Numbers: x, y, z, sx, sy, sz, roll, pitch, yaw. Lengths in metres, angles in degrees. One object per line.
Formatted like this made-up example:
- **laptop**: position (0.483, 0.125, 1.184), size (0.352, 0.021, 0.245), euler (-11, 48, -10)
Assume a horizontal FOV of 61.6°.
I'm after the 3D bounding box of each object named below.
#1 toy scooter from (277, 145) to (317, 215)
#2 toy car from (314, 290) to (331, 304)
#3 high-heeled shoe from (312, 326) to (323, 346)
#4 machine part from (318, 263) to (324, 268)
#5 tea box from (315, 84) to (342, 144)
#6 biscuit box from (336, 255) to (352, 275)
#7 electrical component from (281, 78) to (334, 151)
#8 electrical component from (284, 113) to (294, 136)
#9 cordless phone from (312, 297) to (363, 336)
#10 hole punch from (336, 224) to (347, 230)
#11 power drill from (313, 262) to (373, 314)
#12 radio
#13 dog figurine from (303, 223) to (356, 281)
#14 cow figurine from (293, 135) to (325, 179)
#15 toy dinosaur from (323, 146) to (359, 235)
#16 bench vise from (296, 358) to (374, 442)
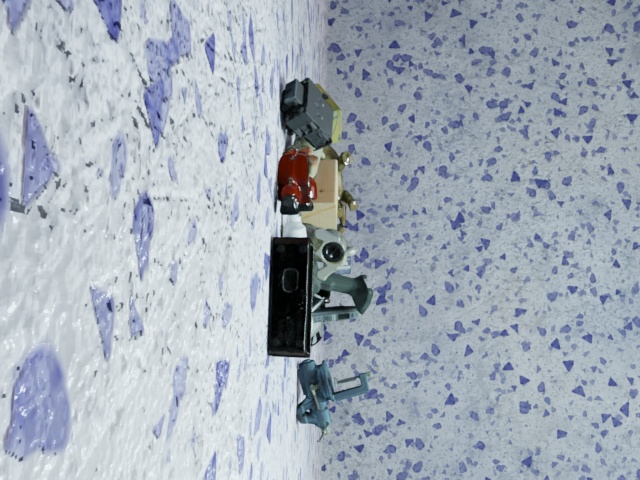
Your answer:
- **toy scooter**: position (-0.048, -0.121, 1.091), size (0.184, 0.075, 0.135), euler (-37, 126, -81)
- **toy car**: position (-0.016, 0.127, 1.490), size (0.201, 0.056, 0.073), euler (39, 55, -62)
- **high-heeled shoe**: position (-0.039, 0.215, 1.682), size (0.145, 0.086, 0.248), euler (-48, 130, -35)
- **machine part**: position (-0.022, 0.131, 1.604), size (0.079, 0.079, 0.243), euler (-74, 163, -79)
- **tea box**: position (-0.003, -0.333, 1.426), size (0.170, 0.068, 0.098), euler (-119, -160, -47)
- **biscuit box**: position (0.027, 0.056, 1.653), size (0.203, 0.063, 0.059), euler (-154, -118, -65)
- **electrical component**: position (-0.027, -0.271, 1.136), size (0.134, 0.058, 0.115), euler (40, 39, -43)
- **electrical component**: position (-0.066, -0.281, 1.186), size (0.063, 0.021, 0.094), euler (75, 17, -78)
- **cordless phone**: position (0.021, 0.206, 1.418), size (0.146, 0.184, 0.089), euler (86, 1, -54)
- **hole punch**: position (-0.003, -0.005, 1.496), size (0.116, 0.142, 0.092), euler (-29, 119, -71)
- **power drill**: position (0.021, 0.119, 1.313), size (0.232, 0.207, 0.086), euler (-105, -150, -60)
- **radio**: position (-0.052, 0.108, 1.018), size (0.131, 0.073, 0.229), euler (76, 14, -80)
- **dog figurine**: position (0.005, 0.005, 1.277), size (0.190, 0.172, 0.121), euler (-57, 159, -71)
- **cow figurine**: position (-0.029, -0.203, 1.249), size (0.127, 0.085, 0.195), euler (105, -2, -48)
- **toy dinosaur**: position (0.020, -0.230, 1.682), size (0.199, 0.105, 0.470), euler (-149, -133, -63)
- **bench vise**: position (0.042, 0.436, 1.537), size (0.128, 0.241, 0.223), euler (60, 14, -77)
